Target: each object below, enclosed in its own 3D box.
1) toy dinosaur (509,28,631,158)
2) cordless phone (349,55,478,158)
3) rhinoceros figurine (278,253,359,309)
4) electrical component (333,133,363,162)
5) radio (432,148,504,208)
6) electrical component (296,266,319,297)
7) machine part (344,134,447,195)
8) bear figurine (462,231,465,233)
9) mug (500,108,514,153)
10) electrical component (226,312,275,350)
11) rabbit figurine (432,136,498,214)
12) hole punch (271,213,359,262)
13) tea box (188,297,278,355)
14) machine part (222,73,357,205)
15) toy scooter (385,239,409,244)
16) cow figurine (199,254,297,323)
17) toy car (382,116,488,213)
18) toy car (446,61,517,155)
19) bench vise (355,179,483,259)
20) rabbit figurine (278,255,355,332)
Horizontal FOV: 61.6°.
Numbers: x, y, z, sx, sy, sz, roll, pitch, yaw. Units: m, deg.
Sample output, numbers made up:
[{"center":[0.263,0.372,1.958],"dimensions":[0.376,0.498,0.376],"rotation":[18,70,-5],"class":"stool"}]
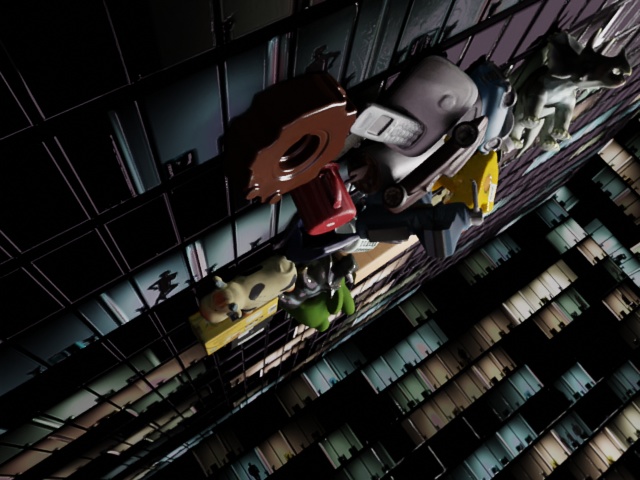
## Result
[{"center":[0.461,-0.290,1.093],"dimensions":[0.405,0.131,0.192],"rotation":[3,105,-88],"class":"toy dinosaur"},{"center":[0.119,-0.190,0.736],"dimensions":[0.146,0.089,0.184],"rotation":[-46,157,29],"class":"cordless phone"},{"center":[-0.011,0.083,1.117],"dimensions":[0.190,0.112,0.073],"rotation":[-31,-155,13],"class":"rhinoceros figurine"},{"center":[0.029,-0.141,0.784],"dimensions":[0.063,0.021,0.094],"rotation":[-40,164,13],"class":"electrical component"},{"center":[0.308,-0.158,1.220],"dimensions":[0.229,0.073,0.131],"rotation":[-38,163,3],"class":"radio"},{"center":[-0.027,0.092,1.215],"dimensions":[0.048,0.075,0.119],"rotation":[-12,147,-54],"class":"electrical component"},{"center":[0.131,-0.137,0.908],"dimensions":[0.243,0.079,0.079],"rotation":[-26,161,-35],"class":"machine part"},{"center":[0.333,-0.070,1.429],"dimensions":[0.196,0.132,0.120],"rotation":[-28,162,-47],"class":"bear figurine"},{"center":[0.352,-0.224,1.092],"dimensions":[0.081,0.109,0.107],"rotation":[-45,175,9],"class":"mug"},{"center":[-0.164,0.179,1.199],"dimensions":[0.115,0.058,0.134],"rotation":[-31,162,-27],"class":"electrical component"},{"center":[0.263,-0.135,1.090],"dimensions":[0.122,0.173,0.162],"rotation":[-12,108,-47],"class":"rabbit figurine"},{"center":[-0.002,-0.003,0.989],"dimensions":[0.142,0.092,0.115],"rotation":[-27,165,-42],"class":"hole punch"},{"center":[-0.173,0.150,1.082],"dimensions":[0.170,0.068,0.098],"rotation":[-30,162,-20],"class":"tea box"},{"center":[-0.035,-0.119,0.654],"dimensions":[0.179,0.056,0.179],"rotation":[-35,163,-12],"class":"machine part"},{"center":[0.164,-0.060,1.158],"dimensions":[0.075,0.135,0.184],"rotation":[4,176,-4],"class":"toy scooter"},{"center":[-0.130,0.091,0.985],"dimensions":[0.195,0.085,0.127],"rotation":[-28,167,-22],"class":"cow figurine"},{"center":[0.177,-0.111,0.818],"dimensions":[0.202,0.053,0.089],"rotation":[-40,170,22],"class":"toy car"},{"center":[0.257,-0.217,0.915],"dimensions":[0.103,0.109,0.161],"rotation":[-15,149,-12],"class":"toy car"},{"center":[0.179,-0.073,0.974],"dimensions":[0.224,0.241,0.128],"rotation":[-14,127,22],"class":"bench vise"},{"center":[0.003,0.122,1.273],"dimensions":[0.121,0.159,0.170],"rotation":[3,123,-51],"class":"rabbit figurine"}]
